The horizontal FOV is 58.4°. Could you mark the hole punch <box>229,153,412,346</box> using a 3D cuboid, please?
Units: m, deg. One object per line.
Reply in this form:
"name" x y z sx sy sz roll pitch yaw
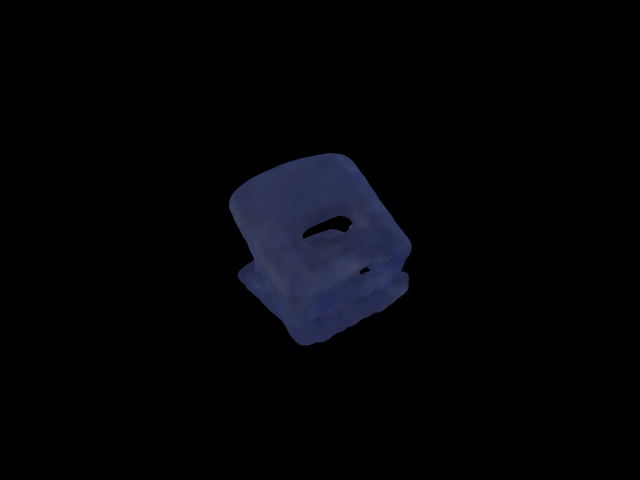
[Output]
"hole punch" 0.004 0.001 0.400 0.109 0.091 0.100 -25 44 -28
